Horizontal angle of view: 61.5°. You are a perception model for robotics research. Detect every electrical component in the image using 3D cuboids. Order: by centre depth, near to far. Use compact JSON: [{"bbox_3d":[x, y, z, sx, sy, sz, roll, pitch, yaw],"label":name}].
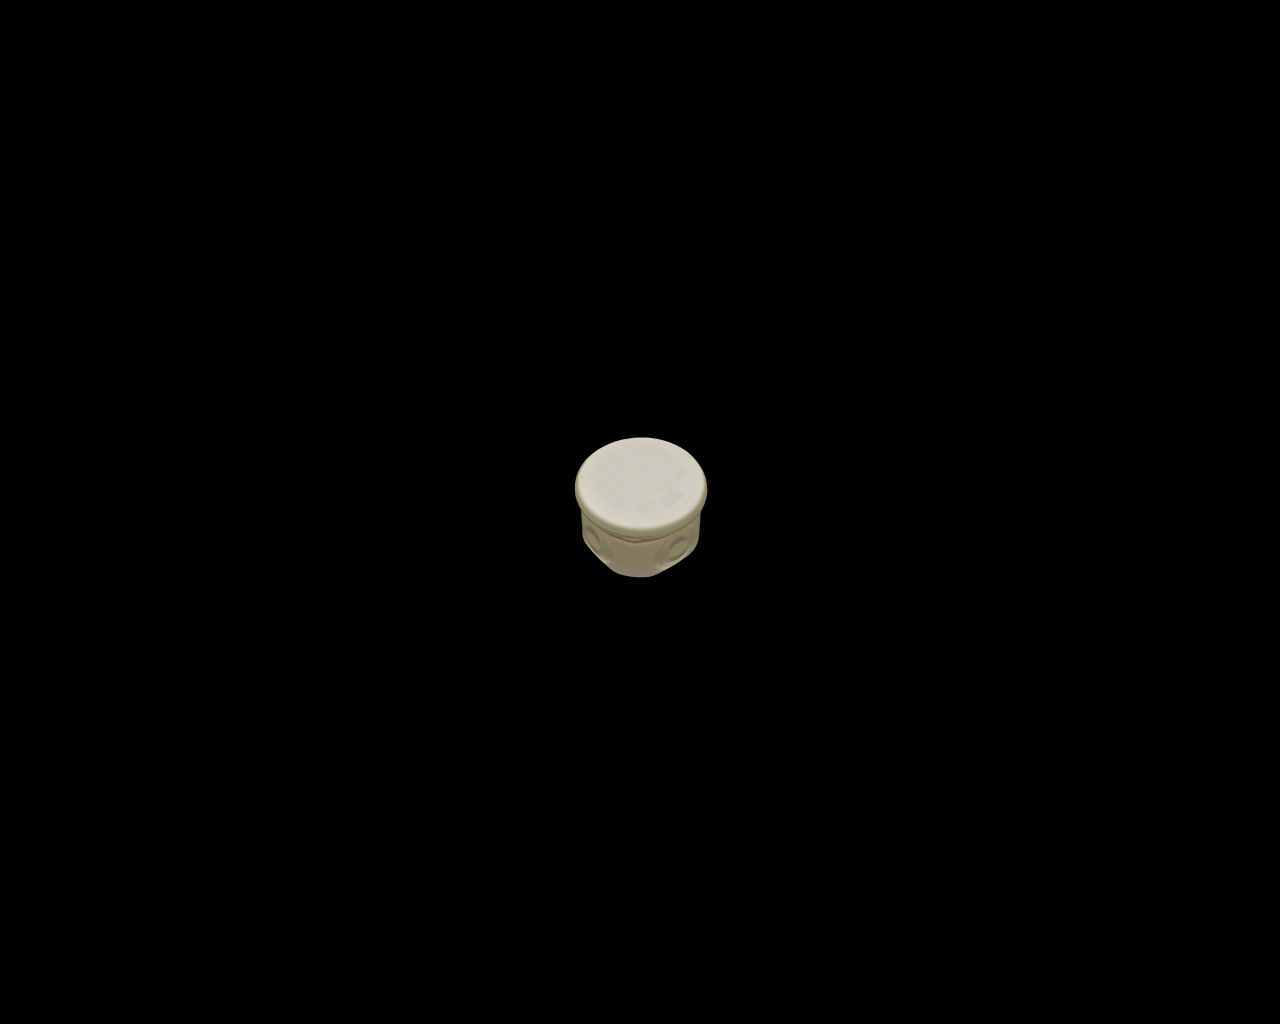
[{"bbox_3d":[0.001,-0.003,0.650,0.080,0.080,0.050,0,-42,0],"label":"electrical component"}]
